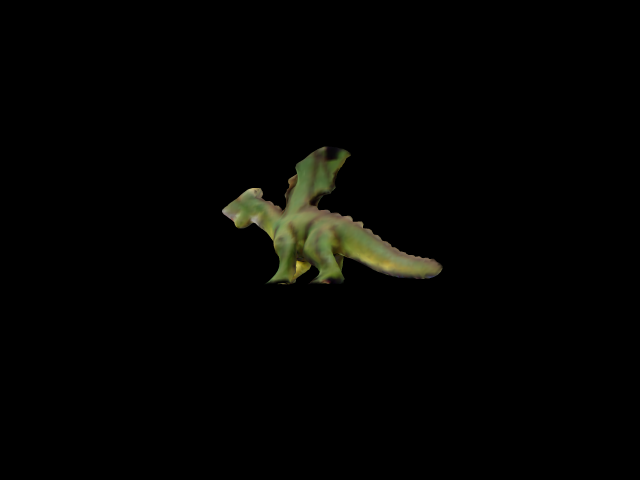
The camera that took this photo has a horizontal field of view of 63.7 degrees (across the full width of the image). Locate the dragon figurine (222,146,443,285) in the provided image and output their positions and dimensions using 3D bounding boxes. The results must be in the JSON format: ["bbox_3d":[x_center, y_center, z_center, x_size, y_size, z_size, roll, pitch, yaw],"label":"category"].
[{"bbox_3d":[0.003,-0.043,0.850,0.409,0.245,0.121,-6,-13,31],"label":"dragon figurine"}]
